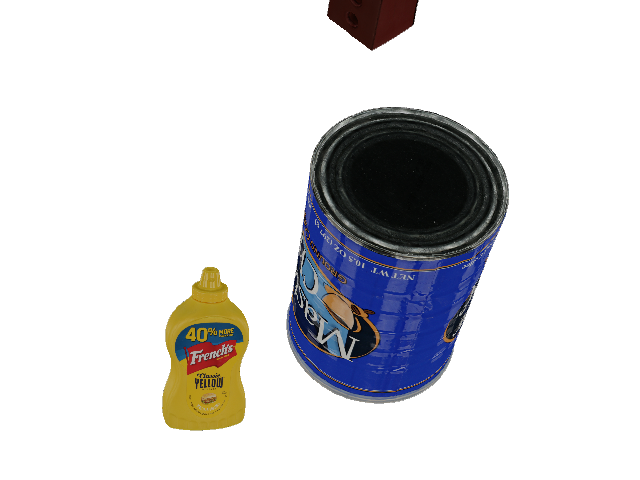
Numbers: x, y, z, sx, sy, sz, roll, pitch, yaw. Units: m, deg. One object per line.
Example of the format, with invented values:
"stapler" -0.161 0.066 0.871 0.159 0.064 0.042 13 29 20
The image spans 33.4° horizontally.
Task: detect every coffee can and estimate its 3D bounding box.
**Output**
"coffee can" 0.038 0.011 0.592 0.102 0.103 0.140 0 -38 -8

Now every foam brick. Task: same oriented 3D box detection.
"foam brick" 0.044 -0.198 0.824 0.051 0.053 0.078 -38 -24 -28

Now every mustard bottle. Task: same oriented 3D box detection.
"mustard bottle" -0.131 0.123 1.234 0.096 0.192 0.058 0 19 -15
